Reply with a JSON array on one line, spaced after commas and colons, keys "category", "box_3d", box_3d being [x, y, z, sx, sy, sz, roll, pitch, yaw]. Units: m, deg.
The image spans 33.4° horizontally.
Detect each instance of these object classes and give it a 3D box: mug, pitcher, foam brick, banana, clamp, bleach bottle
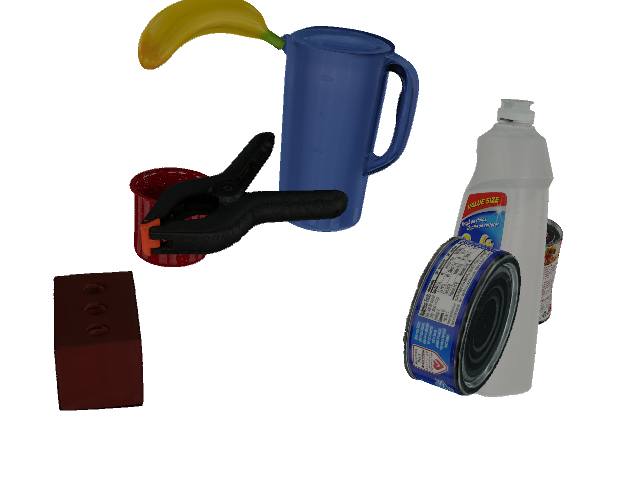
[{"category": "mug", "box_3d": [-0.165, -0.029, 1.164, 0.093, 0.081, 0.117, -7, 30, -24]}, {"category": "pitcher", "box_3d": [0.021, -0.136, 1.327, 0.144, 0.243, 0.149, -3, 25, -21]}, {"category": "foam brick", "box_3d": [-0.142, 0.063, 0.677, 0.053, 0.051, 0.078, -3, 33, -13]}, {"category": "banana", "box_3d": [-0.113, -0.205, 1.026, 0.070, 0.037, 0.197, 44, 38, 19]}, {"category": "clamp", "box_3d": [-0.077, -0.038, 0.889, 0.171, 0.039, 0.120, -16, 38, -23]}, {"category": "bleach bottle", "box_3d": [0.152, 0.003, 0.930, 0.068, 0.251, 0.103, -2, 14, -28]}]

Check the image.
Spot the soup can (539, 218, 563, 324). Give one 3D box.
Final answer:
[{"category": "soup can", "box_3d": [0.220, 0.032, 1.144, 0.068, 0.102, 0.068, 0, 30, 0]}]

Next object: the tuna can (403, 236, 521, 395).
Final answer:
[{"category": "tuna can", "box_3d": [0.081, 0.043, 0.601, 0.034, 0.086, 0.086, 18, 8, 27]}]
